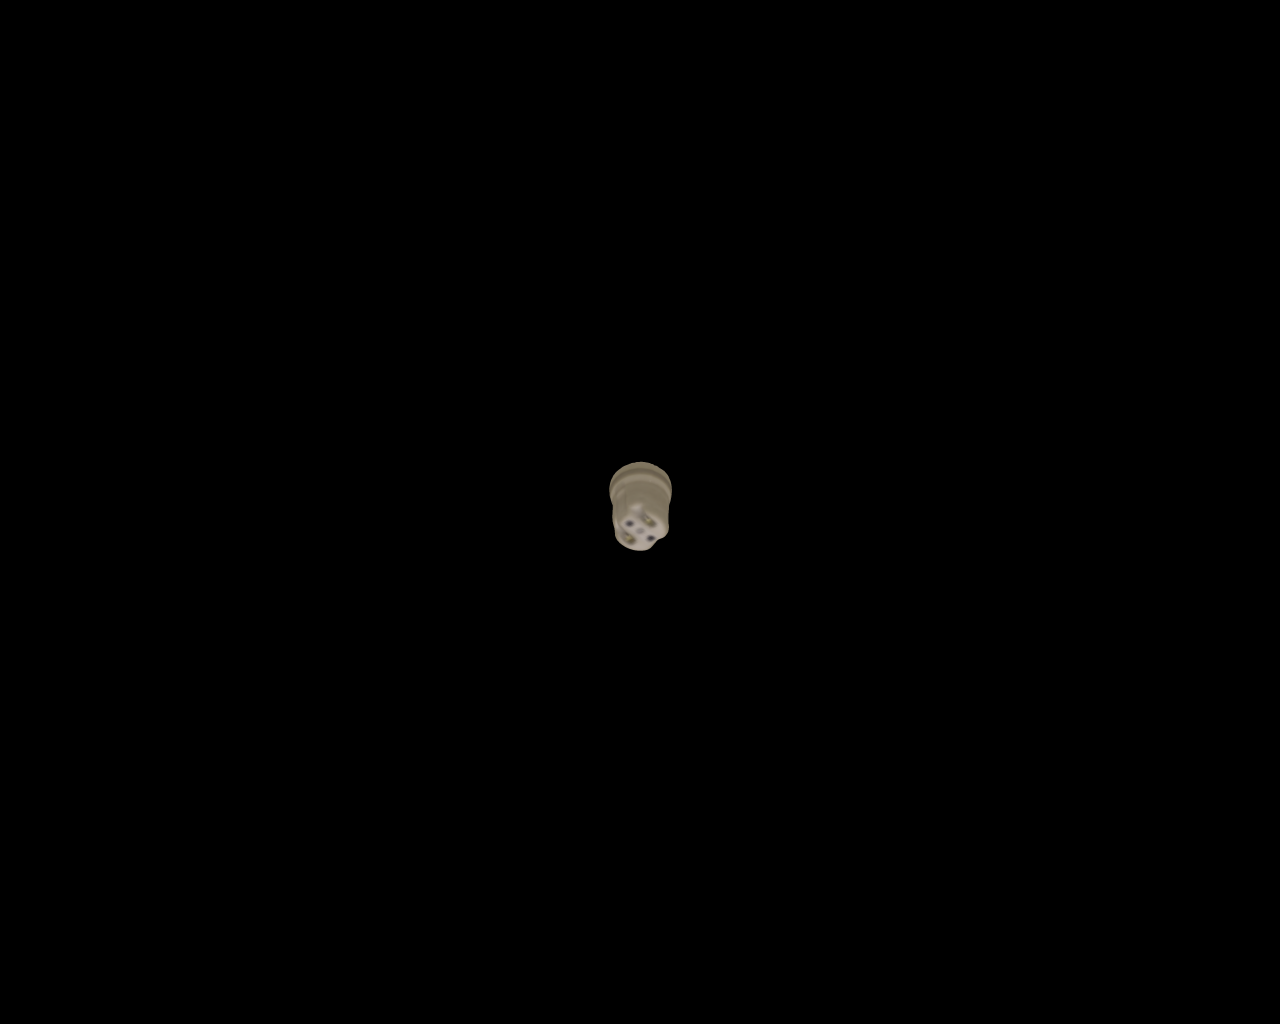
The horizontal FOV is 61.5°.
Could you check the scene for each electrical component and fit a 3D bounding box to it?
[{"bbox_3d":[0.001,-0.003,0.650,0.040,0.040,0.046,0,41,0],"label":"electrical component"}]
